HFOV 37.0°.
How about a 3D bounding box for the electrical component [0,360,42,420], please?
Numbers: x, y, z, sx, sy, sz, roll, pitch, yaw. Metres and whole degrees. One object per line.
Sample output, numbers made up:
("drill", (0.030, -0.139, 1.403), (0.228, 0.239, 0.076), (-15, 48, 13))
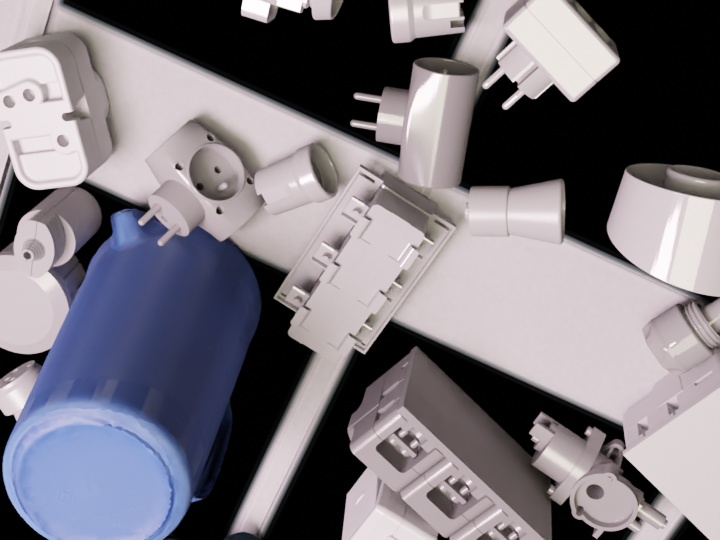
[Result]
("electrical component", (-0.258, 0.105, 0.849), (0.045, 0.045, 0.055), (-26, 107, 19))

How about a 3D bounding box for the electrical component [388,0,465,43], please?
("electrical component", (0.042, -0.166, 0.682), (0.046, 0.040, 0.040), (-4, 113, 5))

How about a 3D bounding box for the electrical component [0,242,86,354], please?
("electrical component", (-0.248, 0.018, 0.805), (0.080, 0.051, 0.080), (4, 114, 8))

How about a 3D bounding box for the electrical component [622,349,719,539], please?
("electrical component", (0.288, 0.095, 0.744), (0.105, 0.060, 0.186), (44, 113, -11))

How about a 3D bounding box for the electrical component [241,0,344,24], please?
("electrical component", (-0.037, -0.190, 0.674), (0.057, 0.058, 0.078), (18, 115, 4))

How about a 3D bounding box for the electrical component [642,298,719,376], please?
("electrical component", (0.230, 0.041, 0.739), (0.062, 0.043, 0.043), (-38, 103, 21))

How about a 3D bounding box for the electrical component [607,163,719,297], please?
("electrical component", (0.209, -0.031, 0.681), (0.099, 0.099, 0.064), (10, 109, 5))

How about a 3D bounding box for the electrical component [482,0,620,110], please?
("electrical component", (0.113, -0.134, 0.679), (0.066, 0.047, 0.077), (44, 113, -11))

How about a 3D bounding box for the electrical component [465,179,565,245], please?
("electrical component", (0.104, -0.040, 0.727), (0.065, 0.044, 0.044), (1, 114, 14))

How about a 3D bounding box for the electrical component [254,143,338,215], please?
("electrical component", (-0.044, -0.061, 0.743), (0.046, 0.040, 0.040), (-20, 109, 23))

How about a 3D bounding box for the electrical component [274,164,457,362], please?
("electrical component", (0.000, 0.000, 0.749), (0.079, 0.063, 0.121), (32, 115, -6))

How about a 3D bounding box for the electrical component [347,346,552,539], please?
("electrical component", (0.067, 0.143, 0.786), (0.150, 0.089, 0.062), (44, 113, -11))

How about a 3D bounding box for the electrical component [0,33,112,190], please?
("electrical component", (-0.209, -0.110, 0.737), (0.054, 0.059, 0.095), (-5, 113, 12))

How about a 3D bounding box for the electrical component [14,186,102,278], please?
("electrical component", (-0.219, -0.026, 0.764), (0.043, 0.081, 0.043), (4, 115, 8))

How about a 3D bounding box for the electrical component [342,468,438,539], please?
("electrical component", (0.021, 0.190, 0.811), (0.061, 0.096, 0.061), (32, 115, -4))

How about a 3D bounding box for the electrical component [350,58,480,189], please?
("electrical component", (0.034, -0.100, 0.709), (0.079, 0.043, 0.077), (10, 115, 5))

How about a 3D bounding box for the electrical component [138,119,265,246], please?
("electrical component", (-0.118, -0.050, 0.741), (0.077, 0.079, 0.044), (48, 153, -12))
